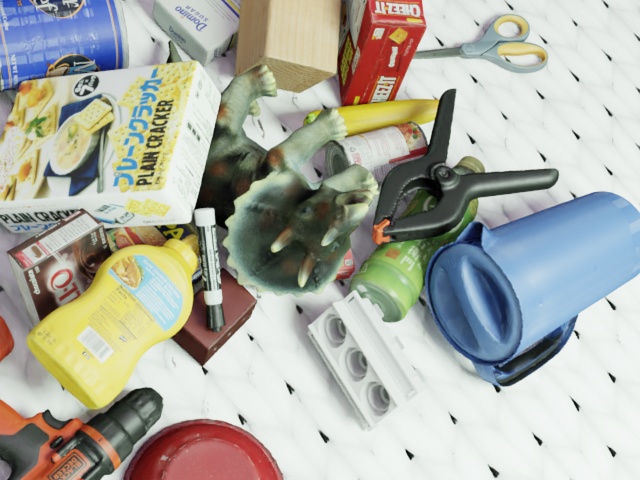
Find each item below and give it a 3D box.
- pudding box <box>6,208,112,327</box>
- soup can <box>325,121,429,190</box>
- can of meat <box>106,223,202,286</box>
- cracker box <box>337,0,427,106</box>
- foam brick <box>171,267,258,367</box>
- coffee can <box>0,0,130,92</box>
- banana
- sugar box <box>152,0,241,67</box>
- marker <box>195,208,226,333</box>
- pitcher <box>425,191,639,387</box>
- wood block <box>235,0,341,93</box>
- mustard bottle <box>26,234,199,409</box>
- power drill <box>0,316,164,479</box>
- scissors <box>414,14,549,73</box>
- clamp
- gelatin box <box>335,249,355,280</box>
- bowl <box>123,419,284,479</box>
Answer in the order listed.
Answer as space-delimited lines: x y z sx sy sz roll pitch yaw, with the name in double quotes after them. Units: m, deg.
-0.246 0.036 1.037 0.089 0.113 0.039 -35 52 -26 "pudding box"
0.065 -0.090 1.202 0.102 0.069 0.068 -15 68 -20 "soup can"
-0.170 0.015 1.099 0.083 0.057 0.102 -36 76 -24 "can of meat"
0.064 -0.287 1.249 0.072 0.164 0.213 1 63 -11 "cracker box"
-0.109 0.079 1.083 0.051 0.053 0.078 40 63 8 "foam brick"
-0.290 -0.223 1.166 0.140 0.103 0.103 -12 67 -19 "coffee can"
0.054 -0.138 1.227 0.197 0.070 0.037 -11 102 -31 "banana"
-0.106 -0.290 1.277 0.176 0.048 0.093 -41 83 -25 "sugar box"
-0.106 0.030 1.033 0.020 0.020 0.121 -8 98 -17 "marker"
0.241 0.041 1.140 0.242 0.149 0.145 -21 67 -34 "pitcher"
-0.034 -0.285 1.225 0.090 0.091 0.206 9 78 -27 "wood block"
-0.177 0.061 1.009 0.096 0.058 0.191 47 61 -8 "mustard bottle"
-0.265 0.158 1.001 0.188 0.057 0.184 41 58 10 "power drill"
0.191 -0.253 1.347 0.201 0.016 0.096 6 61 -10 "scissors"
0.142 -0.059 1.138 0.165 0.036 0.209 36 65 20 "clamp"
-0.008 0.002 1.158 0.073 0.030 0.089 -4 63 -17 "gelatin box"
-0.105 0.238 1.000 0.162 0.055 0.162 5 62 -10 "bowl"
